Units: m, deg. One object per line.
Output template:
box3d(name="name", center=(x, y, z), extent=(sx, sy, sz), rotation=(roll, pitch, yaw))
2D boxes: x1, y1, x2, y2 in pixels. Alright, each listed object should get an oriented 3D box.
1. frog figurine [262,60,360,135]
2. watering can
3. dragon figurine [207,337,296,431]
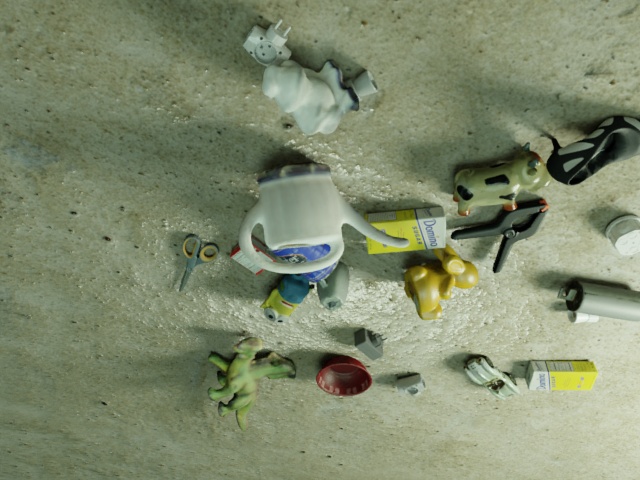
box3d(name="frog figurine", center=(-0.032, -0.248, 0.904), extent=(0.160, 0.138, 0.121), rotation=(-14, -6, -31))
box3d(name="watering can", center=(0.003, -0.053, 1.053), extent=(0.348, 0.225, 0.103), rotation=(-8, -6, -12))
box3d(name="dragon figurine", center=(-0.187, 0.420, 1.511), extent=(0.242, 0.401, 0.125), rotation=(-15, 39, 5))
